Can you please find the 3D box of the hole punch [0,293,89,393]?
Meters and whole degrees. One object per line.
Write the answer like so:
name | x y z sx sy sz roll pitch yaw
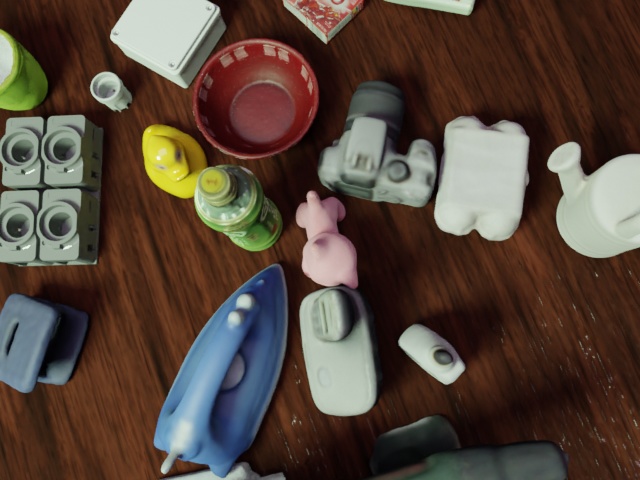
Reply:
hole punch | -0.355 0.124 0.695 0.101 0.091 0.109 15 82 6

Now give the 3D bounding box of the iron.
iron | -0.108 0.138 0.651 0.118 0.141 0.258 21 83 7

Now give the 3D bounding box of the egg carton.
egg carton | 0.199 -0.076 0.701 0.107 0.069 0.150 7 82 5

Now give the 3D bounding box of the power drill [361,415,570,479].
power drill | 0.115 0.240 0.587 0.229 0.208 0.075 -21 80 0

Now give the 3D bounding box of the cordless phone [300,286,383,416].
cordless phone | 0.021 0.121 0.623 0.094 0.185 0.147 -12 80 2

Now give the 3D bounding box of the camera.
camera | 0.078 -0.121 0.700 0.143 0.101 0.137 12 82 6

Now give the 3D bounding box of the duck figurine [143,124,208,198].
duck figurine | -0.192 -0.107 0.723 0.077 0.086 0.104 -36 81 -2

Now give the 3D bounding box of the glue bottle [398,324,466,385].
glue bottle | 0.126 0.126 0.622 0.078 0.173 0.037 42 86 9

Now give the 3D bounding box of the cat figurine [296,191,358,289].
cat figurine | 0.006 0.002 0.677 0.067 0.118 0.128 -14 80 2

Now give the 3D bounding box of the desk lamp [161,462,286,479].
desk lamp | -0.103 0.309 0.588 0.203 0.213 0.118 -13 80 2

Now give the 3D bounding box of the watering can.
watering can | 0.331 -0.043 0.624 0.172 0.194 0.101 10 82 6
